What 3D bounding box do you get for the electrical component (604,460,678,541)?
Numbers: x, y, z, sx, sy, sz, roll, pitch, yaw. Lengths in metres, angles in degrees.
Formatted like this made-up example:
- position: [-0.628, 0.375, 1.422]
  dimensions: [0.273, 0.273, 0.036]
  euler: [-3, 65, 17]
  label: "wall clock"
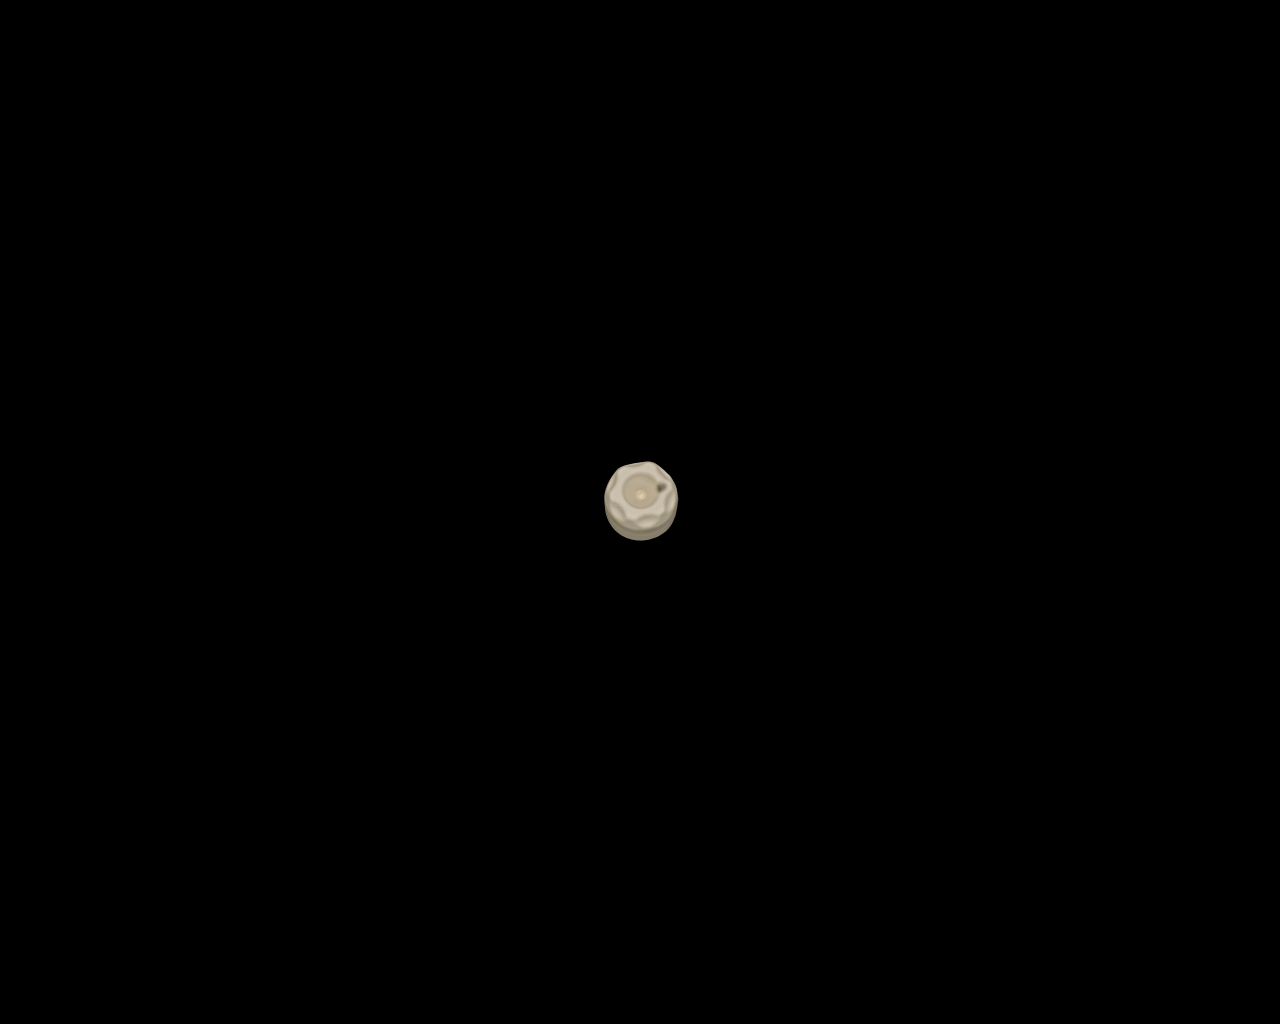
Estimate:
- position: [0.001, -0.003, 0.650]
  dimensions: [0.043, 0.043, 0.062]
  euler: [0, -19, 0]
  label: "electrical component"
